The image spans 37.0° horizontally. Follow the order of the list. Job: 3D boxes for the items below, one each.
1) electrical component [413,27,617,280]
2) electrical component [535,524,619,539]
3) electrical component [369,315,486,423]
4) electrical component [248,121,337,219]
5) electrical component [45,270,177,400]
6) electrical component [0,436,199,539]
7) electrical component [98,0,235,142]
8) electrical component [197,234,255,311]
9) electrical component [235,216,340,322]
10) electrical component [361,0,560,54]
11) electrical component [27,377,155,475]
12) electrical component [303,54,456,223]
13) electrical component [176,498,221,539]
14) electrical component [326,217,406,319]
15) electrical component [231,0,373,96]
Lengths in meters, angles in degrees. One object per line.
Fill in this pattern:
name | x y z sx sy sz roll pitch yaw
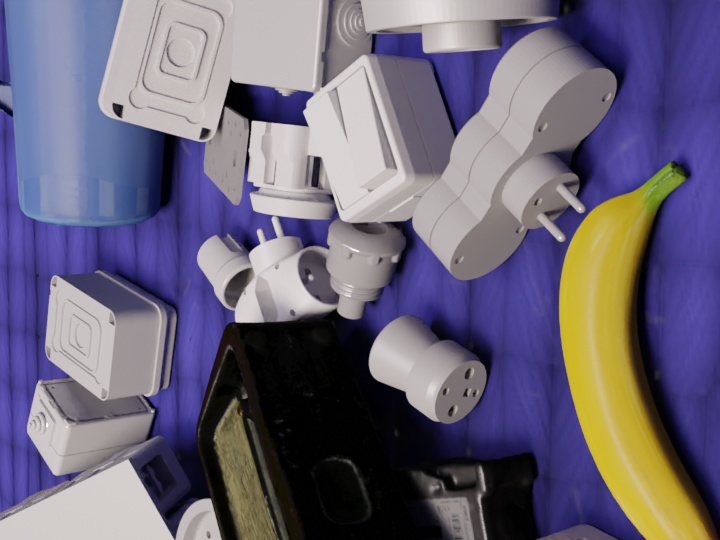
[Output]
electrical component | 0.087 -0.046 0.553 0.073 0.052 0.138 52 128 32
electrical component | 0.104 0.185 0.549 0.054 0.059 0.095 21 109 45
electrical component | 0.039 0.057 0.621 0.055 0.045 0.045 33 117 41
electrical component | -0.040 -0.064 0.690 0.078 0.058 0.057 14 101 47
electrical component | -0.205 0.052 0.882 0.113 0.057 0.078 24 110 44
electrical component | -0.208 0.214 0.837 0.186 0.060 0.105 -27 94 22
electrical component | -0.131 -0.153 0.750 0.057 0.078 0.113 32 107 65
electrical component | -0.091 0.000 0.765 0.046 0.040 0.040 46 125 42
electrical component | -0.051 0.004 0.717 0.077 0.043 0.079 -36 67 43
electrical component | 0.051 -0.142 0.548 0.108 0.108 0.060 7 105 48
electrical component | -0.229 0.128 0.886 0.062 0.096 0.061 42 123 39
electrical component | 0.011 -0.082 0.629 0.062 0.061 0.096 -31 70 45
electrical component | -0.074 0.207 0.747 0.108 0.060 0.108 5 97 48
electrical component | 0.000 0.000 0.661 0.048 0.048 0.062 38 127 39
electrical component | -0.035 -0.159 0.682 0.100 0.048 0.099 17 106 46
